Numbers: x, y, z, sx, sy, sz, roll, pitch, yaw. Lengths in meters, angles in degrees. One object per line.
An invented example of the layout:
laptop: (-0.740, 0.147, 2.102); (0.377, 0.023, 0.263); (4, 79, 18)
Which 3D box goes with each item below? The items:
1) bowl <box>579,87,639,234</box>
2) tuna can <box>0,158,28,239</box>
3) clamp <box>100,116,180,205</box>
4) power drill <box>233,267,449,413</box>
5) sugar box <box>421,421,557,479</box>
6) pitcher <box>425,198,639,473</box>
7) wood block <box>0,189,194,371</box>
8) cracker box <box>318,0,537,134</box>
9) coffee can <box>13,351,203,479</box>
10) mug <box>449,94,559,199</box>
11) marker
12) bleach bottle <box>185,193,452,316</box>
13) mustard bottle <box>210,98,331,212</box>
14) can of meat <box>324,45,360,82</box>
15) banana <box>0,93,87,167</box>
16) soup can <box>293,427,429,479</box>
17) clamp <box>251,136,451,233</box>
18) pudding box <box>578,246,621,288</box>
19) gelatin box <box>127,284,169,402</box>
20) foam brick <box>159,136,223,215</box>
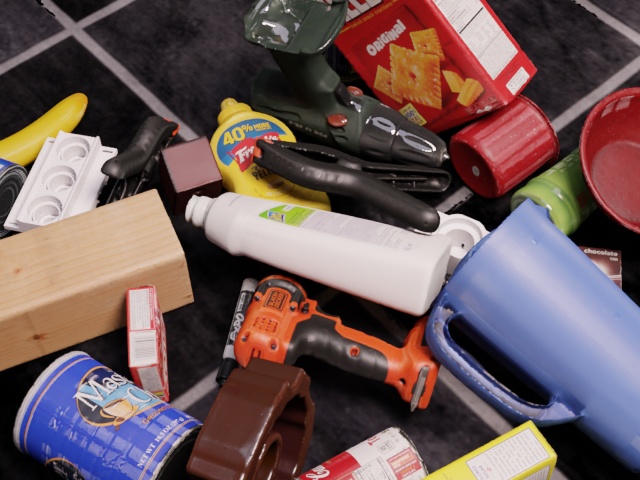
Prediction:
bowl: (0.321, -0.068, 1.058); (0.162, 0.055, 0.162); (4, 70, -12)
tuna can: (-0.337, -0.043, 1.105); (0.034, 0.086, 0.086); (18, 56, 12)
clamp: (-0.192, -0.081, 1.114); (0.039, 0.120, 0.171); (25, 53, -4)
power drill: (0.024, 0.083, 1.004); (0.187, 0.057, 0.184); (14, 29, 5)
sugar box: (0.110, 0.225, 0.898); (0.176, 0.093, 0.048); (-22, 56, -15)
pitcher: (0.219, 0.095, 0.946); (0.243, 0.144, 0.149); (43, 106, 10)
wood block: (-0.238, 0.040, 1.040); (0.206, 0.091, 0.090); (-20, 56, -13)
cracker box: (0.096, -0.215, 1.115); (0.213, 0.164, 0.072); (49, 61, -15)
coffee can: (-0.180, 0.174, 0.934); (0.140, 0.103, 0.102); (27, 59, 18)
mug: (0.185, -0.101, 1.141); (0.081, 0.093, 0.117); (-36, 39, -17)
marker: (-0.080, 0.091, 1.043); (0.020, 0.020, 0.121); (9, 54, 7)
bleach bottle: (-0.007, 0.001, 1.023); (0.251, 0.068, 0.102); (16, 19, 14)
mustard bottle: (-0.066, -0.082, 1.145); (0.096, 0.058, 0.192); (-20, 56, -12)
can of meat: (0.055, -0.242, 1.242); (0.102, 0.084, 0.057); (-20, 56, -13)
banana: (-0.340, -0.107, 1.181); (0.197, 0.037, 0.070); (-26, 59, -17)
soup can: (0.036, 0.214, 0.923); (0.102, 0.068, 0.068); (-25, 58, -17)
clamp: (0.035, -0.066, 1.080); (0.210, 0.036, 0.164); (18, 19, 12)
pudding box: (0.239, 0.049, 1.056); (0.113, 0.039, 0.090); (7, 54, 6)
gelatin box: (-0.162, 0.099, 1.007); (0.030, 0.073, 0.089); (-6, 54, -4)
foam brick: (-0.136, -0.066, 1.116); (0.053, 0.078, 0.051); (-19, 78, -13)
